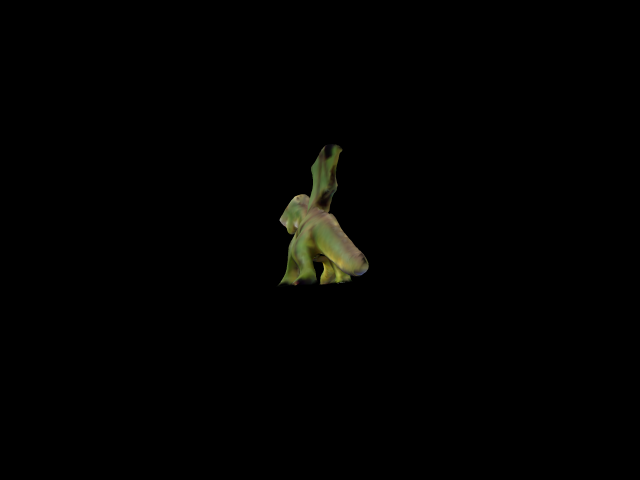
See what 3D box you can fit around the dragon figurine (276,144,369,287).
[{"bbox_3d":[0.003,-0.043,0.850,0.122,0.245,0.407,4,-10,-19],"label":"dragon figurine"}]
